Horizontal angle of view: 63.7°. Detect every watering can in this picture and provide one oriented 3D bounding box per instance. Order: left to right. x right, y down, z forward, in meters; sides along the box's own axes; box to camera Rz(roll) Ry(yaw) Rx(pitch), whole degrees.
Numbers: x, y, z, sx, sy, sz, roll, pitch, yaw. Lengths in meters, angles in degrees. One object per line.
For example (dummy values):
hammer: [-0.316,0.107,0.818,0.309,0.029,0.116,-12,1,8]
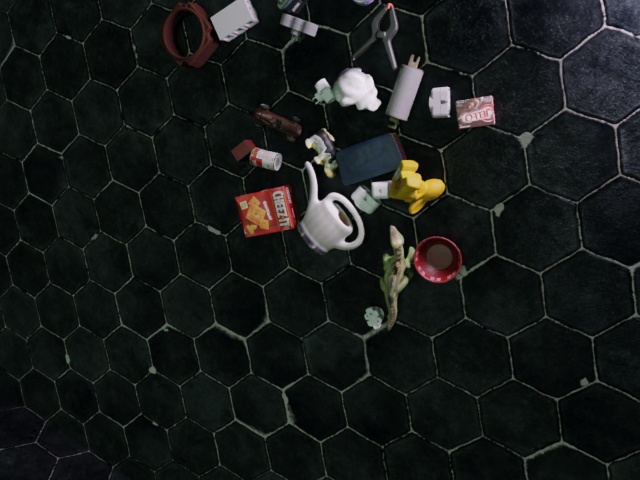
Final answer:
watering can: [0.006,-0.093,1.847,0.221,0.105,0.349,-42,84,24]

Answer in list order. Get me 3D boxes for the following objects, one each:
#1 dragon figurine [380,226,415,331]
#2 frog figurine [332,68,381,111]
dragon figurine: [0.243,0.151,1.729,0.122,0.245,0.407,5,100,15]
frog figurine: [0.124,-0.491,1.724,0.137,0.122,0.161,-35,75,4]
